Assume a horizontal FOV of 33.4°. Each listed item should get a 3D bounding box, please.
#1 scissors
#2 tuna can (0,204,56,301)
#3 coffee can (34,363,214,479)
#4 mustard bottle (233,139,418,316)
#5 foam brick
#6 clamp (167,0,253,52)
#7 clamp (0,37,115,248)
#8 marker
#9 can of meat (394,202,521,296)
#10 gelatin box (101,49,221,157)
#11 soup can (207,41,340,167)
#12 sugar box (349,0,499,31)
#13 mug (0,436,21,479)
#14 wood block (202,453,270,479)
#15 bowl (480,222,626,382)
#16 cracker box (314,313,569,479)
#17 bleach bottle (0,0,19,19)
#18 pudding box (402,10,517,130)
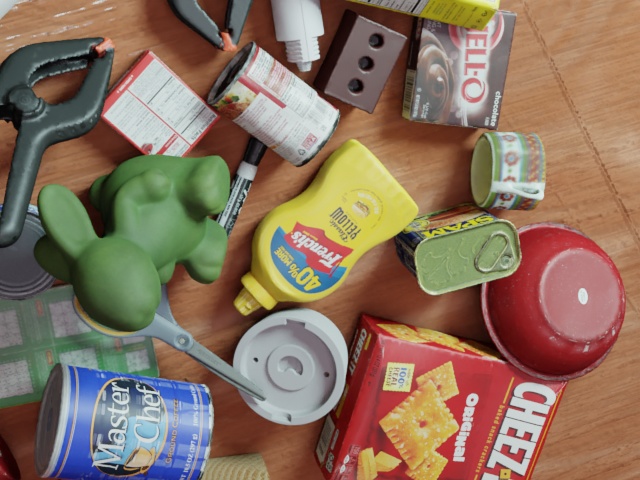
[{"bbox_3d":[-0.129,0.073,0.995,0.201,0.016,0.096,21,86,-8],"label":"scissors"},{"bbox_3d":[-0.275,0.010,0.965,0.086,0.034,0.086,-3,106,-11],"label":"tuna can"},{"bbox_3d":[-0.181,0.174,0.983,0.140,0.103,0.103,12,103,-23],"label":"coffee can"},{"bbox_3d":[-0.007,0.001,1.006,0.191,0.058,0.096,-42,110,2],"label":"mustard bottle"},{"bbox_3d":[0.036,-0.163,0.972,0.053,0.051,0.078,21,100,-17],"label":"foam brick"},{"bbox_3d":[-0.113,-0.246,0.926,0.120,0.039,0.171,-8,100,-3],"label":"clamp"},{"bbox_3d":[-0.243,-0.097,0.887,0.209,0.036,0.164,-37,81,-29],"label":"clamp"},{"bbox_3d":[-0.078,-0.043,1.000,0.020,0.020,0.121,21,100,-17],"label":"marker"},{"bbox_3d":[0.129,0.006,1.022,0.102,0.084,0.057,-15,108,-7],"label":"can of meat"},{"bbox_3d":[-0.146,-0.114,0.960,0.089,0.030,0.073,42,92,-19],"label":"gelatin box"},{"bbox_3d":[-0.041,-0.121,0.960,0.102,0.068,0.068,35,96,-19],"label":"soup can"},{"bbox_3d":[0.071,-0.249,0.940,0.176,0.048,0.093,9,66,-12],"label":"sugar box"},{"bbox_3d":[-0.335,0.207,0.974,0.081,0.093,0.117,-35,136,-6],"label":"mug"},{"bbox_3d":[-0.091,0.329,1.064,0.090,0.090,0.206,-6,107,-11],"label":"wood block"},{"bbox_3d":[0.241,0.057,1.043,0.162,0.055,0.162,3,80,-18],"label":"bowl"},{"bbox_3d":[0.121,0.180,1.076,0.213,0.072,0.164,15,102,-16],"label":"cracker box"},{"bbox_3d":[-0.241,-0.266,0.876,0.251,0.068,0.102,-42,94,0],"label":"bleach bottle"},{"bbox_3d":[0.128,-0.164,0.998,0.090,0.039,0.113,5,104,-13],"label":"pudding box"}]
